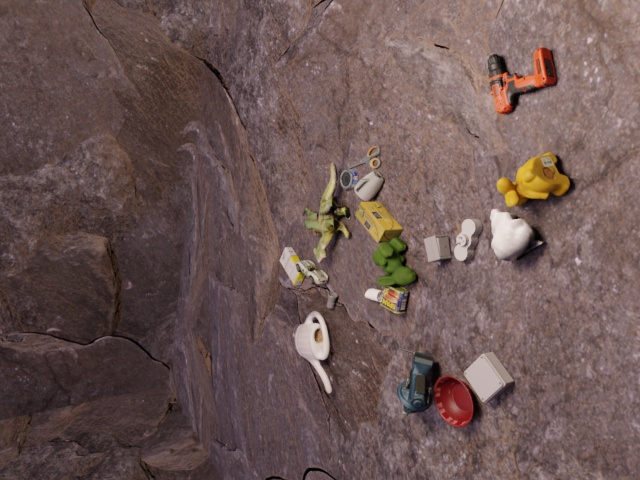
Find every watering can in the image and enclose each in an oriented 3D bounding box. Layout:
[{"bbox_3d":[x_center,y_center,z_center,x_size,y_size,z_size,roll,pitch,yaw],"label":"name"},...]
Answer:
[{"bbox_3d":[-0.027,0.493,2.283,0.222,0.104,0.350,-17,76,55],"label":"watering can"}]

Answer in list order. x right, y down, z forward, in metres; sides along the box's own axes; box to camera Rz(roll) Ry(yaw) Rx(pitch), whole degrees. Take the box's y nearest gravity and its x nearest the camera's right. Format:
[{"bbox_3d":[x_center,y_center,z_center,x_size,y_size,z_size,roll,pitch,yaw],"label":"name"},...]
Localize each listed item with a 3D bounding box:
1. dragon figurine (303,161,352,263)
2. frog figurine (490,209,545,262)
[{"bbox_3d":[0.007,-0.110,2.178,0.241,0.122,0.412,-9,83,44],"label":"dragon figurine"},{"bbox_3d":[0.537,-0.023,1.475,0.161,0.124,0.134,59,156,18],"label":"frog figurine"}]
